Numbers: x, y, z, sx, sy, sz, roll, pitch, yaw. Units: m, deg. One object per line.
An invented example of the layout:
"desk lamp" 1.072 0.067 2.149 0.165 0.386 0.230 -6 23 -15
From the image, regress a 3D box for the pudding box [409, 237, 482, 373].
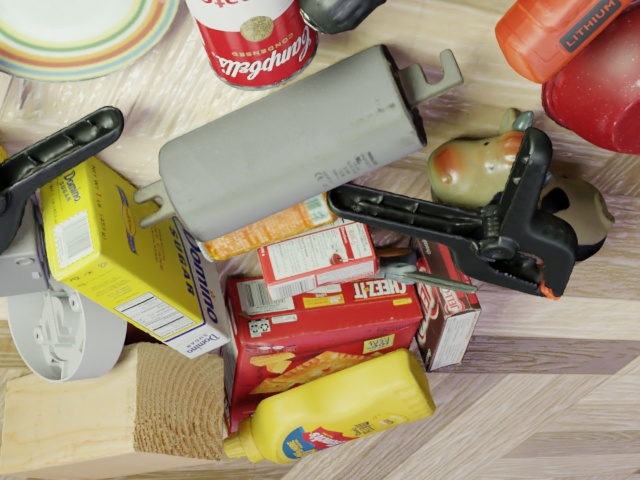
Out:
"pudding box" 0.104 0.053 0.944 0.039 0.090 0.113 -11 149 -8

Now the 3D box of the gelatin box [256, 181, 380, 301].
"gelatin box" -0.005 0.001 0.830 0.089 0.073 0.030 -15 149 -3

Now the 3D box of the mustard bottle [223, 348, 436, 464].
"mustard bottle" 0.003 0.157 0.957 0.192 0.058 0.096 -20 153 9

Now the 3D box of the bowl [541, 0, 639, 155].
"bowl" 0.247 -0.111 0.781 0.162 0.055 0.162 -11 148 -7

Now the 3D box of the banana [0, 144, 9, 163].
"banana" -0.270 -0.060 0.651 0.197 0.037 0.070 13 139 -38

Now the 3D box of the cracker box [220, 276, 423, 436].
"cracker box" -0.008 0.107 1.000 0.164 0.072 0.214 -7 148 -13

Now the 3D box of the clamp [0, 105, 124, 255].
"clamp" -0.199 -0.034 0.658 0.120 0.039 0.172 13 125 -38

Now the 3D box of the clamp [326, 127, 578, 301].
"clamp" 0.130 -0.010 0.754 0.165 0.036 0.209 -18 145 40

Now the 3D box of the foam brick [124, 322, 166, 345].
"foam brick" -0.140 0.053 0.875 0.078 0.053 0.051 12 139 -36

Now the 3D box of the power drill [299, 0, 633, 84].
"power drill" 0.097 -0.160 0.606 0.185 0.057 0.187 -43 144 17

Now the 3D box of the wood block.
"wood block" -0.183 0.153 0.923 0.090 0.090 0.207 16 155 -41

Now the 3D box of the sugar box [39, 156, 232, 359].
"sugar box" -0.130 0.014 0.778 0.048 0.093 0.176 -26 148 17

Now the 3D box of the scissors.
"scissors" 0.077 0.023 0.854 0.096 0.016 0.202 -11 -169 -41

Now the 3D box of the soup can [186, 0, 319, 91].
"soup can" -0.042 -0.141 0.594 0.068 0.068 0.102 -16 148 2
